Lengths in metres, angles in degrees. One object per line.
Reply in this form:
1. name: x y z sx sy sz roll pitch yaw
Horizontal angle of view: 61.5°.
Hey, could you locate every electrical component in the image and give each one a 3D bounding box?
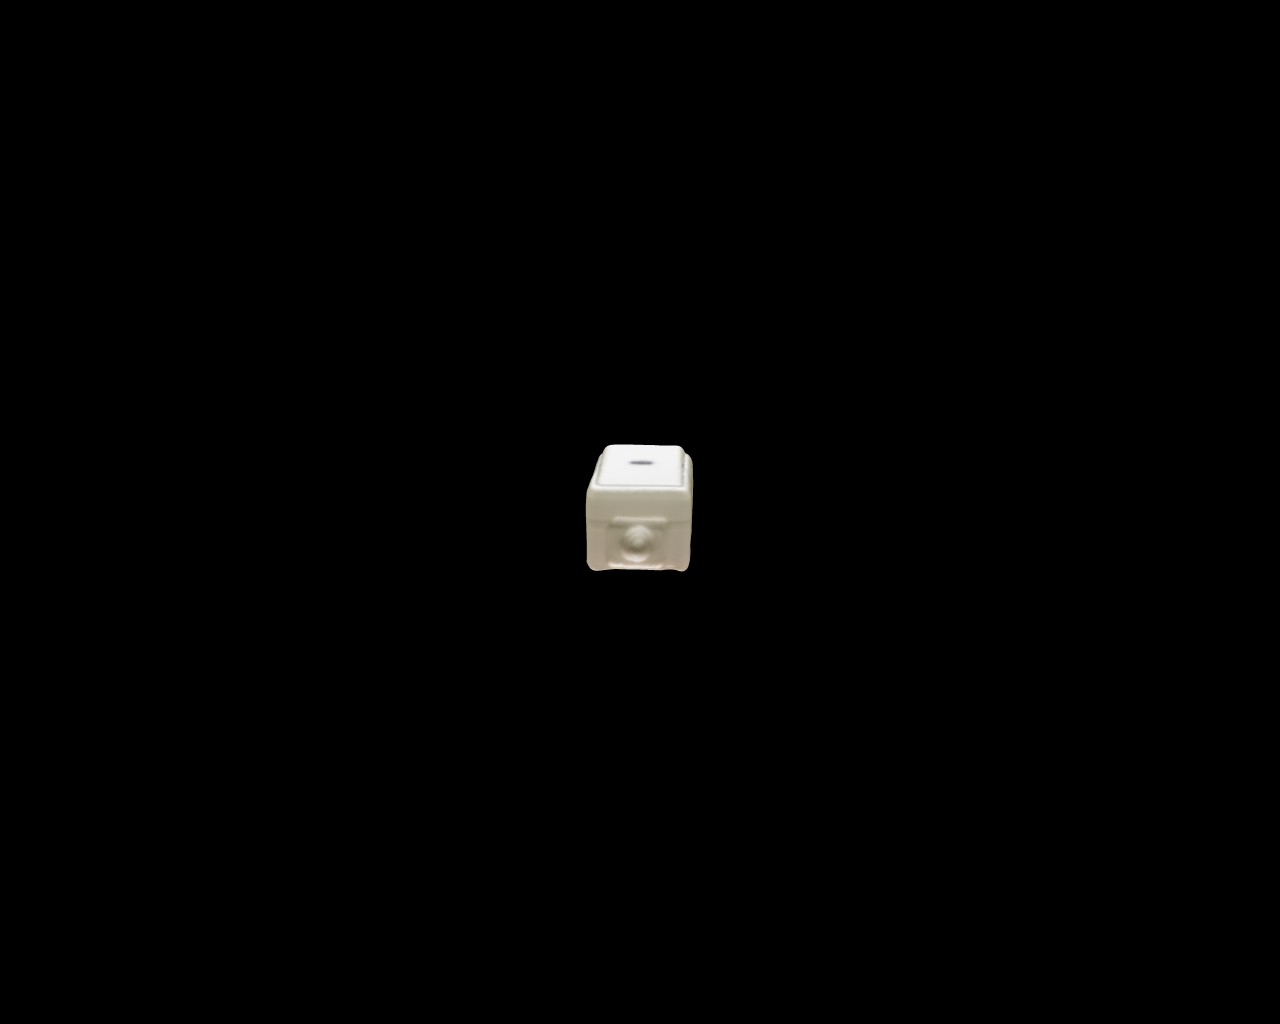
1. electrical component: 0.001 -0.003 0.650 0.062 0.061 0.096 1 20 3
